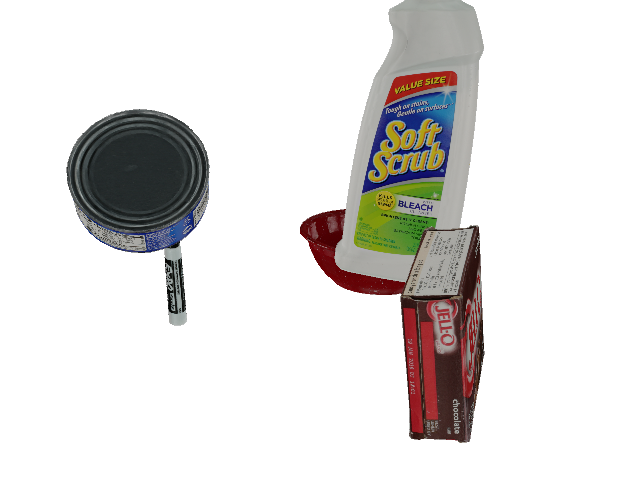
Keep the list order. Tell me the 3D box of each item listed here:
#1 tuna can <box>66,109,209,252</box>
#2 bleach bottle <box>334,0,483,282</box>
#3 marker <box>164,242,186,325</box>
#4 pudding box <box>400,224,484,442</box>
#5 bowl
[{"bbox_3d":[-0.111,-0.036,0.660,0.086,0.086,0.034,0,-26,-5],"label":"tuna can"},{"bbox_3d":[0.072,-0.094,0.858,0.103,0.251,0.068,10,22,13],"label":"bleach bottle"},{"bbox_3d":[-0.152,0.033,1.107,0.020,0.121,0.020,0,28,0],"label":"marker"},{"bbox_3d":[0.074,0.051,0.627,0.039,0.090,0.113,0,21,11],"label":"pudding box"},{"bbox_3d":[0.059,0.015,1.086,0.162,0.055,0.162,2,17,-1],"label":"bowl"}]
